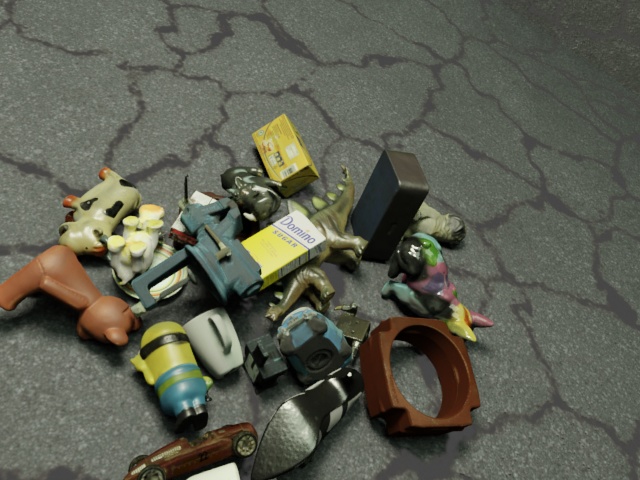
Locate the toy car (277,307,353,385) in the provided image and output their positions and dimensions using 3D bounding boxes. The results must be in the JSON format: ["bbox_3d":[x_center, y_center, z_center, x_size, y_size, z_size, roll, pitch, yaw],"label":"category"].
[{"bbox_3d":[-0.021,0.174,0.947,0.109,0.161,0.103,-36,37,0],"label":"toy car"}]

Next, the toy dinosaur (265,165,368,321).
[{"bbox_3d":[-0.002,-0.003,1.118,0.199,0.105,0.471,32,47,7],"label":"toy dinosaur"}]

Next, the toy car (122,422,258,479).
[{"bbox_3d":[-0.188,0.313,0.787,0.202,0.089,0.053,-10,88,-28],"label":"toy car"}]

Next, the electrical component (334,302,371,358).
[{"bbox_3d":[0.054,0.169,1.030,0.078,0.045,0.102,18,46,23],"label":"electrical component"}]

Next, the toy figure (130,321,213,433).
[{"bbox_3d":[-0.226,0.211,0.851,0.180,0.089,0.082,51,10,37],"label":"toy figure"}]

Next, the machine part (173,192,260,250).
[{"bbox_3d":[-0.207,-0.018,1.079,0.179,0.056,0.179,12,48,-14],"label":"machine part"}]

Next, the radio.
[{"bbox_3d":[0.142,-0.073,1.152,0.073,0.229,0.131,7,46,-19],"label":"radio"}]

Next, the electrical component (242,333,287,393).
[{"bbox_3d":[-0.093,0.199,0.904,0.048,0.119,0.075,-17,58,-31],"label":"electrical component"}]

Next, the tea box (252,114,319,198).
[{"bbox_3d":[-0.081,-0.194,1.237,0.098,0.068,0.170,-29,59,11],"label":"tea box"}]

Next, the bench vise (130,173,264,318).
[{"bbox_3d":[-0.220,0.035,0.904,0.241,0.129,0.223,-35,82,-18],"label":"bench vise"}]

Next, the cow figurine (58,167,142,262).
[{"bbox_3d":[-0.408,-0.039,1.000,0.127,0.085,0.195,25,46,7],"label":"cow figurine"}]

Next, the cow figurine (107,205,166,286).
[{"bbox_3d":[-0.321,0.007,0.968,0.068,0.098,0.167,11,32,-1],"label":"cow figurine"}]

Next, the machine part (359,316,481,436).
[{"bbox_3d":[0.178,0.248,0.977,0.201,0.087,0.201,8,58,-26],"label":"machine part"}]

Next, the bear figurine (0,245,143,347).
[{"bbox_3d":[-0.398,0.108,0.877,0.195,0.132,0.120,53,9,-14],"label":"bear figurine"}]

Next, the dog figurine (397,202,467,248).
[{"bbox_3d":[0.245,-0.061,1.284,0.190,0.121,0.172,5,53,-37],"label":"dog figurine"}]

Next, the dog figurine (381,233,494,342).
[{"bbox_3d":[0.247,0.109,1.086,0.219,0.191,0.108,34,40,28],"label":"dog figurine"}]

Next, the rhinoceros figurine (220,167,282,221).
[{"bbox_3d":[-0.136,-0.097,1.061,0.112,0.073,0.191,14,18,-37],"label":"rhinoceros figurine"}]

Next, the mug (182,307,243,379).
[{"bbox_3d":[-0.170,0.173,0.908,0.081,0.109,0.107,-23,77,-39],"label":"mug"}]

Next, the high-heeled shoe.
[{"bbox_3d":[-0.019,0.299,0.882,0.249,0.145,0.086,-39,71,-21],"label":"high-heeled shoe"}]

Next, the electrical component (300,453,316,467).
[{"bbox_3d":[-0.036,0.338,0.877,0.063,0.021,0.094,35,42,8],"label":"electrical component"}]
